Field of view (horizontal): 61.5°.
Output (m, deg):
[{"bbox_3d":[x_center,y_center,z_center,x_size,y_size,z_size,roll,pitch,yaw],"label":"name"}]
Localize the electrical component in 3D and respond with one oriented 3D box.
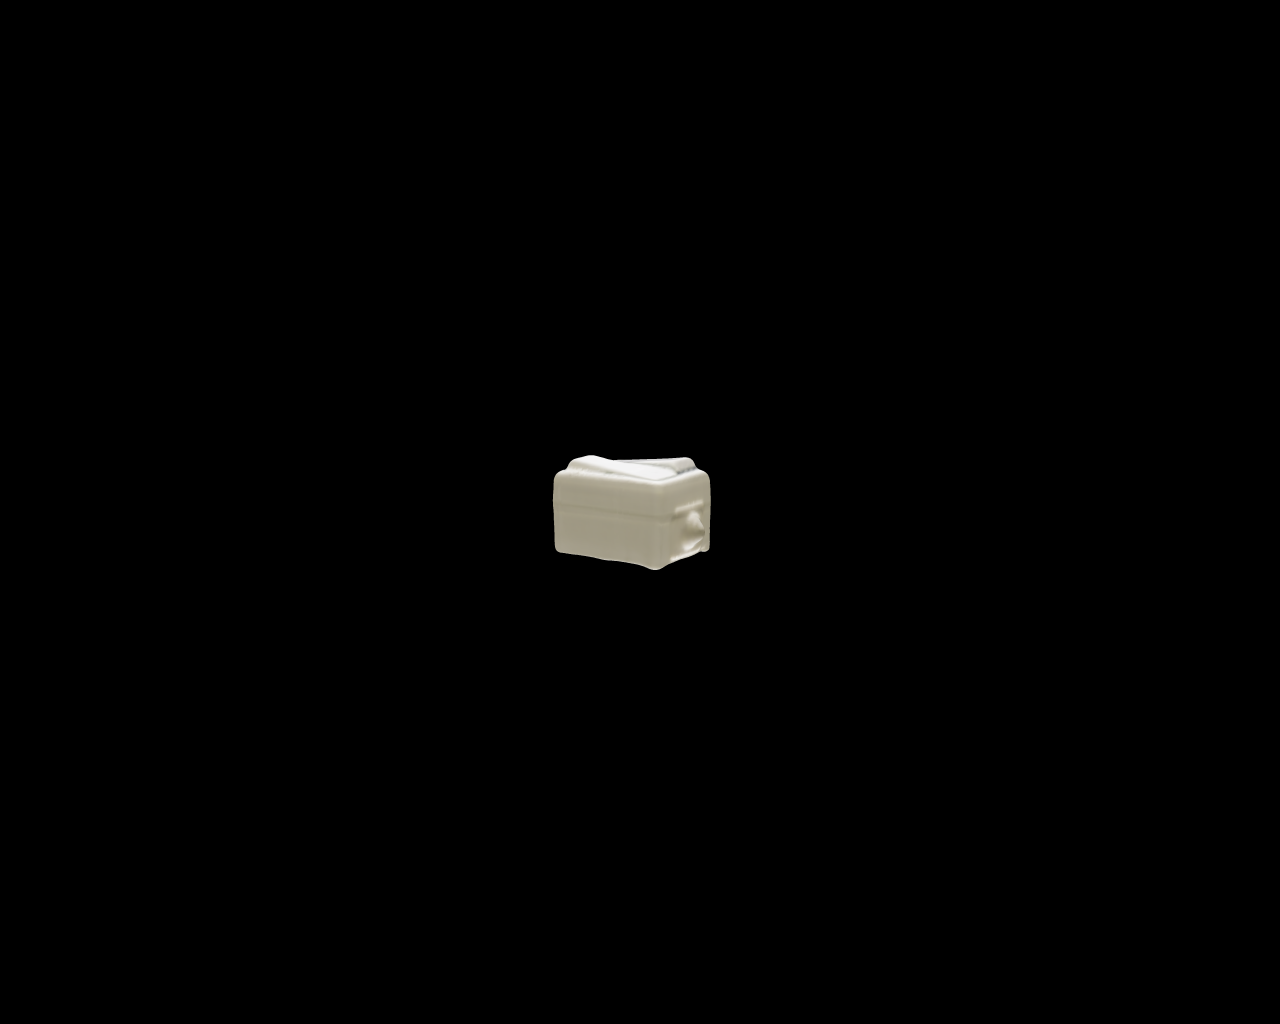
[{"bbox_3d":[0.001,-0.003,0.650,0.096,0.061,0.062,8,14,35],"label":"electrical component"}]
